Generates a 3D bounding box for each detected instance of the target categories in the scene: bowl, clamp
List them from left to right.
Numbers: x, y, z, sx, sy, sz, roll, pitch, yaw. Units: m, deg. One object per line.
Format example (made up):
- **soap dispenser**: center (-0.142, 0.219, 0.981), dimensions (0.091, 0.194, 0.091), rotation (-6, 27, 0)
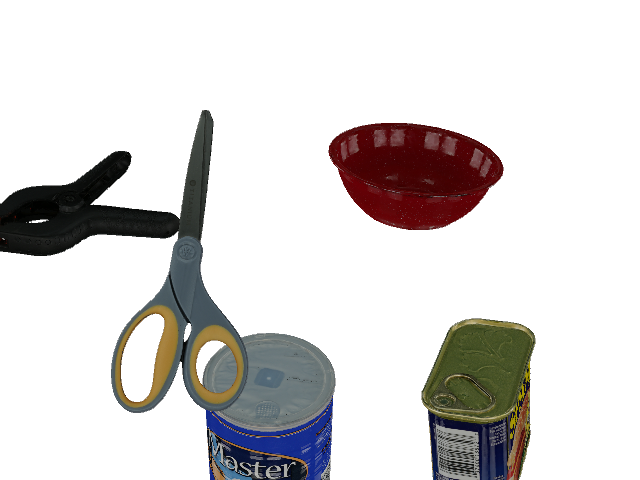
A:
- **clamp**: center (-0.225, -0.033, 0.970), dimensions (0.171, 0.039, 0.120), rotation (-9, 38, -23)
- **bowl**: center (0.086, -0.054, 0.992), dimensions (0.162, 0.055, 0.162), rotation (4, 28, -2)

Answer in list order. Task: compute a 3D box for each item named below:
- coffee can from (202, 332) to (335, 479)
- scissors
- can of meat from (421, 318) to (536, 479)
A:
- **coffee can**: center (-0.041, 0.160, 0.863), dimensions (0.103, 0.140, 0.103), rotation (1, 37, -1)
- **scissors**: center (-0.071, 0.022, 0.694), dimensions (0.096, 0.201, 0.016), rotation (22, -9, 1)
- **can of meat**: center (0.103, 0.113, 0.683), dimensions (0.057, 0.084, 0.102), rotation (5, 31, 20)
